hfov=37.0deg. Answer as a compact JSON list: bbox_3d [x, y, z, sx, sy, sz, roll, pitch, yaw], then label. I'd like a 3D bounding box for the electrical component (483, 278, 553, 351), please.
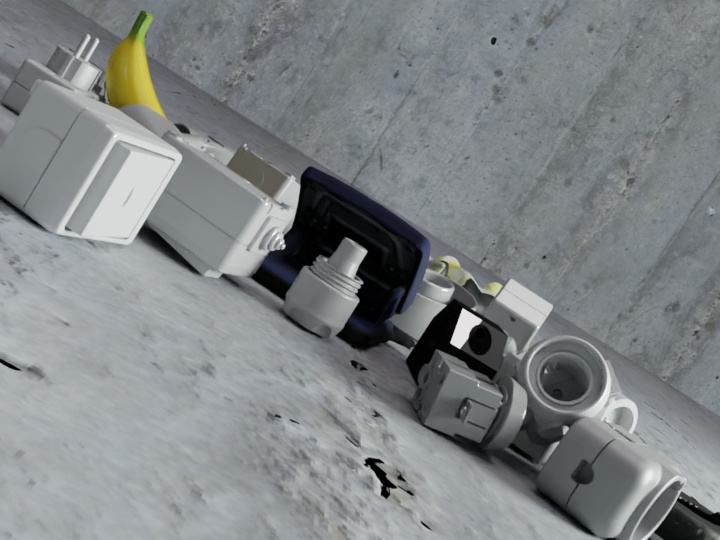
[{"bbox_3d":[0.122,0.065,0.956,0.047,0.083,0.075,34,44,9],"label":"electrical component"}]

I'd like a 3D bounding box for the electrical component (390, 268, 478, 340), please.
[{"bbox_3d":[0.055,0.036,0.961,0.099,0.064,0.099,21,17,-7],"label":"electrical component"}]

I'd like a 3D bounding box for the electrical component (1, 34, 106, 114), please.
[{"bbox_3d":[-0.223,-0.145,0.820,0.047,0.076,0.066,33,6,4],"label":"electrical component"}]

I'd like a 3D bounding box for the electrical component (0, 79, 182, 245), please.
[{"bbox_3d":[-0.140,-0.052,0.574,0.061,0.061,0.096,34,6,15],"label":"electrical component"}]

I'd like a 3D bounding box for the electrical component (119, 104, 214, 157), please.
[{"bbox_3d":[-0.142,-0.085,0.804,0.079,0.043,0.077,4,31,-34],"label":"electrical component"}]

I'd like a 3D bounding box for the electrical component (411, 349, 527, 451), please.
[{"bbox_3d":[0.067,0.080,0.651,0.055,0.048,0.066,23,8,-11],"label":"electrical component"}]

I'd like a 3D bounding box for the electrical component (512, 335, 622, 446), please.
[{"bbox_3d":[0.128,0.075,0.686,0.057,0.078,0.058,86,-13,-66],"label":"electrical component"}]

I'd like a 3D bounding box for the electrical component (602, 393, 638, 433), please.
[{"bbox_3d":[0.178,0.107,0.951,0.138,0.052,0.074,27,8,-36],"label":"electrical component"}]

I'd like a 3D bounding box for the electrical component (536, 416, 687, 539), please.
[{"bbox_3d":[0.157,0.131,0.659,0.059,0.053,0.095,36,7,31],"label":"electrical component"}]

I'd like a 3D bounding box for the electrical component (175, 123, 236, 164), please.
[{"bbox_3d":[-0.165,-0.116,1.035,0.079,0.043,0.077,36,7,32],"label":"electrical component"}]

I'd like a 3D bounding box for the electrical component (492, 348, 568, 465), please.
[{"bbox_3d":[0.122,0.092,0.756,0.062,0.061,0.096,34,6,16],"label":"electrical component"}]

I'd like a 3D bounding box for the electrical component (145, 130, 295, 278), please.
[{"bbox_3d":[-0.090,-0.033,0.671,0.096,0.061,0.062,35,4,13],"label":"electrical component"}]

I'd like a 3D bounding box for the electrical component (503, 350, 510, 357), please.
[{"bbox_3d":[0.113,0.084,0.854,0.062,0.043,0.043,23,11,-49],"label":"electrical component"}]

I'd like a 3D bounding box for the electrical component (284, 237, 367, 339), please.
[{"bbox_3d":[-0.019,0.009,0.694,0.043,0.062,0.043,32,6,-4],"label":"electrical component"}]

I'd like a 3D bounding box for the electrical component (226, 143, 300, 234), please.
[{"bbox_3d":[-0.081,-0.057,0.947,0.062,0.061,0.096,35,-1,24],"label":"electrical component"}]
